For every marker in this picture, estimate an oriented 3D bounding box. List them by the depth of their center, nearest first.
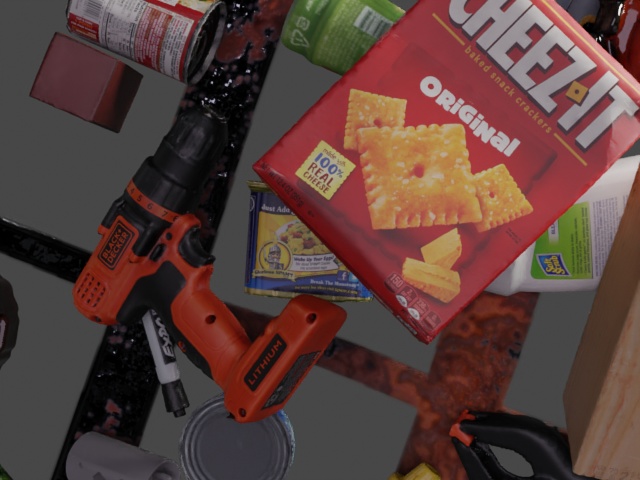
[{"bbox_3d":[-0.124,0.078,0.824,0.020,0.020,0.121,-16,89,6],"label":"marker"}]

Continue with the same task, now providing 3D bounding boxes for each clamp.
[{"bbox_3d":[0.167,0.191,0.778,0.172,0.039,0.120,28,109,19],"label":"clamp"}]

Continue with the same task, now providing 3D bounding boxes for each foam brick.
[{"bbox_3d":[-0.173,-0.116,0.799,0.053,0.078,0.051,25,92,5],"label":"foam brick"}]

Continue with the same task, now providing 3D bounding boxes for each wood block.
[{"bbox_3d":[0.234,0.058,0.707,0.090,0.090,0.206,11,119,2],"label":"wood block"}]

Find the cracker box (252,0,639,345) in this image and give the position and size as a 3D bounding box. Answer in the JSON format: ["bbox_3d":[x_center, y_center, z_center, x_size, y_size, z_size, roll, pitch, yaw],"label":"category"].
[{"bbox_3d":[0.088,-0.062,0.699,0.214,0.072,0.164,-44,85,2],"label":"cracker box"}]

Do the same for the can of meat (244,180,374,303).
[{"bbox_3d":[-0.005,0.001,0.793,0.102,0.057,0.084,4,93,6],"label":"can of meat"}]

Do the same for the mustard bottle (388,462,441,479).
[{"bbox_3d":[0.022,0.242,0.791,0.096,0.058,0.192,41,95,10],"label":"mustard bottle"}]

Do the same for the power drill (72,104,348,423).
[{"bbox_3d":[-0.073,0.022,0.756,0.188,0.057,0.185,40,109,21],"label":"power drill"}]

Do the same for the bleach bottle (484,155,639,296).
[{"bbox_3d":[0.197,-0.015,0.765,0.251,0.068,0.102,-5,102,8],"label":"bleach bottle"}]

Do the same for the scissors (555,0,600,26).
[{"bbox_3d":[0.190,-0.202,0.789,0.096,0.016,0.202,16,92,5],"label":"scissors"}]

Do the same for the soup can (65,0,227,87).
[{"bbox_3d":[-0.130,-0.165,0.798,0.102,0.068,0.068,24,93,5],"label":"soup can"}]

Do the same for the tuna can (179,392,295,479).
[{"bbox_3d":[-0.062,0.157,0.811,0.086,0.033,0.086,0,91,6],"label":"tuna can"}]
